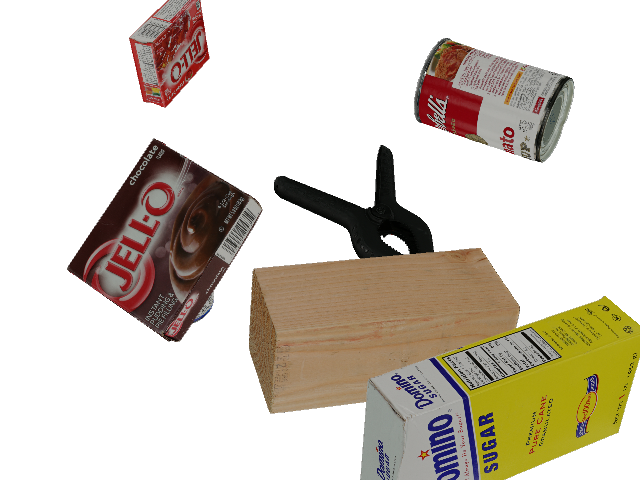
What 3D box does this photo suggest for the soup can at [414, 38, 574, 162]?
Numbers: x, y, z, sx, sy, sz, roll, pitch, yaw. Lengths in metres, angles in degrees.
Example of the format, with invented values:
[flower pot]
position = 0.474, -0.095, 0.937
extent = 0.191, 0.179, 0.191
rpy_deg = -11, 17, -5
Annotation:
[soup can]
position = 0.131, -0.106, 0.805
extent = 0.102, 0.068, 0.068
rpy_deg = 22, 8, 22

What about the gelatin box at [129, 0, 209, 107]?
[gelatin box]
position = -0.141, -0.183, 1.016
extent = 0.030, 0.073, 0.089
rpy_deg = 16, 47, 20

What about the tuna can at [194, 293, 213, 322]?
[tuna can]
position = -0.154, 0.052, 1.119
extent = 0.086, 0.034, 0.086
rpy_deg = 3, 35, -2

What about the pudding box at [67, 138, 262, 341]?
[pudding box]
position = -0.107, -0.001, 0.737
extent = 0.090, 0.113, 0.039
rpy_deg = 31, -7, 21

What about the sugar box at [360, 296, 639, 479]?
[sugar box]
position = 0.111, 0.103, 0.651
extent = 0.176, 0.093, 0.048
rpy_deg = -18, 40, -24

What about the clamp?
[clamp]
position = 0.053, -0.023, 1.214
extent = 0.164, 0.210, 0.036
rpy_deg = -14, -38, -25

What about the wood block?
[wood block]
position = 0.050, 0.075, 0.906
extent = 0.205, 0.090, 0.091
rpy_deg = -5, 35, -15
